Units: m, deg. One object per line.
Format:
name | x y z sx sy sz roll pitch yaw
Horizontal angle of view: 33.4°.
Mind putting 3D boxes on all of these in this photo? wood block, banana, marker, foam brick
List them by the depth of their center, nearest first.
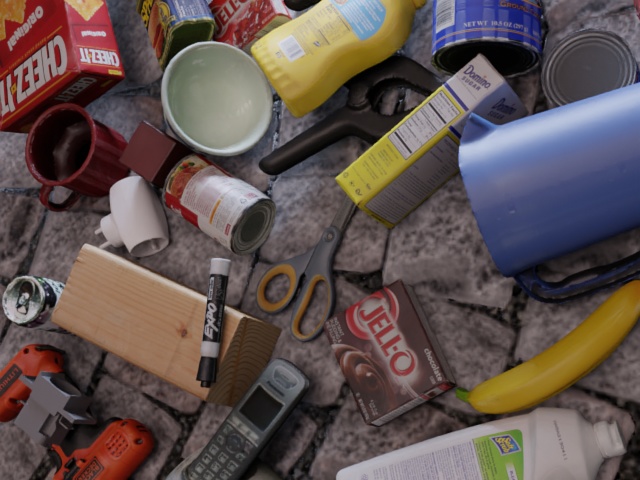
banana | 0.204 0.102 0.930 0.198 0.037 0.069 -32 33 13
marker | -0.100 0.078 0.998 0.020 0.020 0.121 1 78 25
wood block | -0.158 0.087 1.084 0.206 0.090 0.091 22 87 27
foam brick | -0.164 -0.083 1.132 0.053 0.078 0.051 34 92 27

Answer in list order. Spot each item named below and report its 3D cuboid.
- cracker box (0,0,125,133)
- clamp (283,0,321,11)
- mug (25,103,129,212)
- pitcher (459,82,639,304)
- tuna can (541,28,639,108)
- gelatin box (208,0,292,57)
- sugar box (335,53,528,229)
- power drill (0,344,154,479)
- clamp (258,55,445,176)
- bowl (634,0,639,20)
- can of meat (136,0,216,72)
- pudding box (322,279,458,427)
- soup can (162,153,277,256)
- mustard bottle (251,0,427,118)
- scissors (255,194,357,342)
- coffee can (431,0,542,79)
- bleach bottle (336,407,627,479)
cracker box | -0.317 -0.248 1.206 0.164 0.071 0.214 -25 74 39
clamp | 0.039 -0.283 1.107 0.172 0.039 0.120 22 98 31
mug | -0.268 -0.084 1.177 0.093 0.081 0.117 26 90 27
pitcher | 0.252 -0.055 0.917 0.243 0.149 0.145 -19 56 17
tuna can | 0.249 -0.149 0.981 0.086 0.033 0.086 -6 76 24
gelatin box | -0.081 -0.240 1.145 0.089 0.030 0.073 -36 67 29
sugar box | 0.106 -0.090 1.001 0.176 0.093 0.048 -43 65 10
power drill | -0.285 0.218 1.133 0.184 0.057 0.188 -47 67 4
clamp | 0.037 -0.131 1.071 0.210 0.036 0.164 12 79 27
bowl | 0.356 -0.240 0.941 0.162 0.055 0.162 -5 77 23
can of meat | -0.155 -0.242 1.154 0.057 0.102 0.084 -15 71 -23
pudding box | 0.065 0.107 1.005 0.090 0.039 0.113 -31 67 16
soup can | -0.103 -0.037 1.099 0.102 0.068 0.068 33 93 26
mustard bottle | 0.031 -0.207 1.049 0.191 0.058 0.096 -34 52 3
scissors | -0.007 0.001 1.075 0.096 0.016 0.202 10 83 26
coffee can | 0.157 -0.234 1.004 0.103 0.102 0.140 -3 77 24
bleach bottle | 0.143 0.214 0.932 0.251 0.068 0.102 -20 68 17
